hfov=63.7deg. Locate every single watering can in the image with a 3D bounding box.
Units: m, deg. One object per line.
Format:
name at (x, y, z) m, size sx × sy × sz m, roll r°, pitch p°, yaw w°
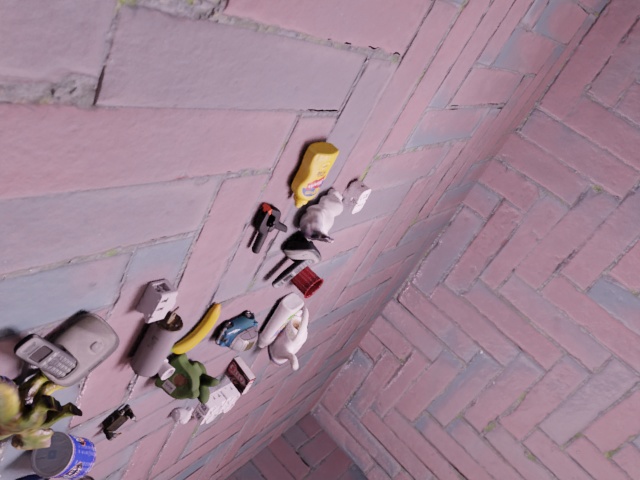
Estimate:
watering can at (-0.121, 0.400, 1.956) m, size 0.220 × 0.103 × 0.355 m, roll -51°, pitch -165°, yaw 30°

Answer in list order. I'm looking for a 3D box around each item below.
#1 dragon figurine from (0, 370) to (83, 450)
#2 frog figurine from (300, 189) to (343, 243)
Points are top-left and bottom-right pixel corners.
dragon figurine at (-0.633, 0.366, 1.021) m, size 0.244 × 0.124 × 0.402 m, roll -35°, pitch 156°, yaw -10°
frog figurine at (0.005, -0.077, 1.533) m, size 0.136 × 0.122 × 0.161 m, roll 20°, pitch 74°, yaw -59°
